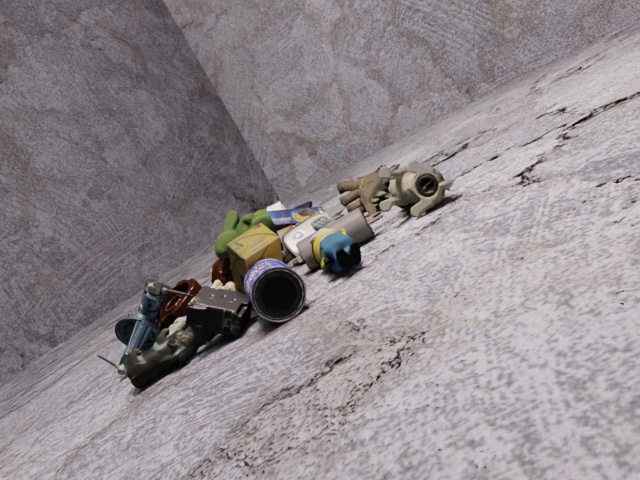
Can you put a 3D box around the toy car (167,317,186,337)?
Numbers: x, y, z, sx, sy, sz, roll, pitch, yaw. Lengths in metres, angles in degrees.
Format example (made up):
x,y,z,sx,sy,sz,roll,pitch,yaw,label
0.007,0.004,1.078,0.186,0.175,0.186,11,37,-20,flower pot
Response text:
x,y,z,sx,sy,sz,roll,pitch,yaw,label
-0.299,0.204,1.234,0.202,0.056,0.073,-22,13,40,toy car

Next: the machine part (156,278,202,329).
x,y,z,sx,sy,sz,roll,pitch,yaw,label
-0.402,0.186,1.513,0.179,0.056,0.179,-34,26,19,machine part

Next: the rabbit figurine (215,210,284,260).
x,y,z,sx,sy,sz,roll,pitch,yaw,label
-0.205,-0.017,1.421,0.170,0.121,0.159,-25,41,-6,rabbit figurine

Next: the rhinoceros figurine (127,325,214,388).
x,y,z,sx,sy,sz,roll,pitch,yaw,label
-0.309,0.226,1.106,0.190,0.073,0.112,-32,8,-10,rhinoceros figurine

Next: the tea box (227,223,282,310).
x,y,z,sx,sy,sz,roll,pitch,yaw,label
-0.136,0.060,1.168,0.098,0.169,0.068,-36,54,-27,tea box

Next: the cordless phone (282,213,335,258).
x,y,z,sx,sy,sz,roll,pitch,yaw,label
-0.004,-0.004,1.362,0.146,0.088,0.184,-33,14,-17,cordless phone

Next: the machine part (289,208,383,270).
x,y,z,sx,sy,sz,roll,pitch,yaw,label
0.035,-0.002,1.236,0.243,0.079,0.079,-30,9,7,machine part

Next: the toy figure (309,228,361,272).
x,y,z,sx,sy,sz,roll,pitch,yaw,label
0.029,0.025,1.106,0.082,0.089,0.180,4,9,-19,toy figure

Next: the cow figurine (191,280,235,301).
x,y,z,sx,sy,sz,roll,pitch,yaw,label
-0.279,0.157,1.384,0.167,0.068,0.098,-25,16,46,cow figurine

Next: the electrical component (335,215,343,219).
x,y,z,sx,sy,sz,roll,pitch,yaw,label
0.053,-0.053,1.617,0.063,0.021,0.094,-28,9,7,electrical component

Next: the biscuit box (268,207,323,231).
x,y,z,sx,sy,sz,roll,pitch,yaw,label
-0.086,-0.054,1.620,0.203,0.059,0.062,-6,-36,-18,biscuit box

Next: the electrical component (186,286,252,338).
x,y,z,sx,sy,sz,roll,pitch,yaw,label
-0.201,0.141,1.103,0.115,0.058,0.134,12,16,1,electrical component

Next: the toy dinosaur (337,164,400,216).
x,y,z,sx,sy,sz,roll,pitch,yaw,label
0.157,-0.150,1.588,0.199,0.105,0.472,-21,20,8,toy dinosaur

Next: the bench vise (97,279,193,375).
x,y,z,sx,sy,sz,roll,pitch,yaw,label
-0.442,0.220,1.335,0.223,0.129,0.241,-46,21,33,bench vise

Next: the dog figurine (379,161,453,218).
x,y,z,sx,sy,sz,roll,pitch,yaw,label
0.232,-0.119,1.241,0.173,0.121,0.190,12,10,25,dog figurine

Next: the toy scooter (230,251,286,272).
x,y,z,sx,sy,sz,roll,pitch,yaw,label
-0.143,0.067,1.346,0.135,0.075,0.183,-22,-13,-2,toy scooter

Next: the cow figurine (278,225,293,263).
x,y,z,sx,sy,sz,roll,pitch,yaw,label
-0.127,0.033,1.511,0.127,0.085,0.195,-20,19,9,cow figurine

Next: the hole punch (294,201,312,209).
x,y,z,sx,sy,sz,roll,pitch,yaw,label
-0.065,-0.062,1.831,0.142,0.092,0.116,-21,16,29,hole punch
